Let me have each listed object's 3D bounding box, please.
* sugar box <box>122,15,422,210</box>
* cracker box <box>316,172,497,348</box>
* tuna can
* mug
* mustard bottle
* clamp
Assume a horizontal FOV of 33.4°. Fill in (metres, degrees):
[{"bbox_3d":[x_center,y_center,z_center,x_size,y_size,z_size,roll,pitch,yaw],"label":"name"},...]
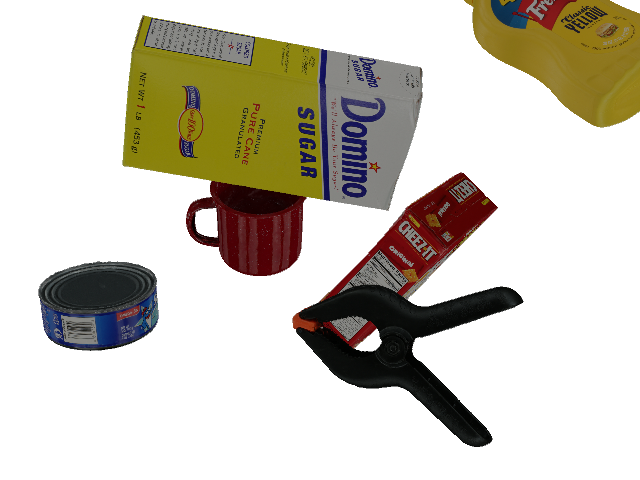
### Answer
[{"bbox_3d":[-0.031,-0.077,0.670,0.176,0.093,0.048,11,43,-4],"label":"sugar box"},{"bbox_3d":[0.094,0.028,1.269,0.214,0.072,0.164,-49,-9,33],"label":"cracker box"},{"bbox_3d":[-0.163,0.048,0.788,0.086,0.034,0.086,-1,23,0],"label":"tuna can"},{"bbox_3d":[-0.070,-0.019,1.021,0.117,0.081,0.093,-6,41,-9],"label":"mug"},{"bbox_3d":[0.174,-0.166,0.816,0.096,0.058,0.192,-35,55,-20],"label":"mustard bottle"},{"bbox_3d":[0.063,0.089,0.802,0.172,0.120,0.039,4,0,19],"label":"clamp"}]
